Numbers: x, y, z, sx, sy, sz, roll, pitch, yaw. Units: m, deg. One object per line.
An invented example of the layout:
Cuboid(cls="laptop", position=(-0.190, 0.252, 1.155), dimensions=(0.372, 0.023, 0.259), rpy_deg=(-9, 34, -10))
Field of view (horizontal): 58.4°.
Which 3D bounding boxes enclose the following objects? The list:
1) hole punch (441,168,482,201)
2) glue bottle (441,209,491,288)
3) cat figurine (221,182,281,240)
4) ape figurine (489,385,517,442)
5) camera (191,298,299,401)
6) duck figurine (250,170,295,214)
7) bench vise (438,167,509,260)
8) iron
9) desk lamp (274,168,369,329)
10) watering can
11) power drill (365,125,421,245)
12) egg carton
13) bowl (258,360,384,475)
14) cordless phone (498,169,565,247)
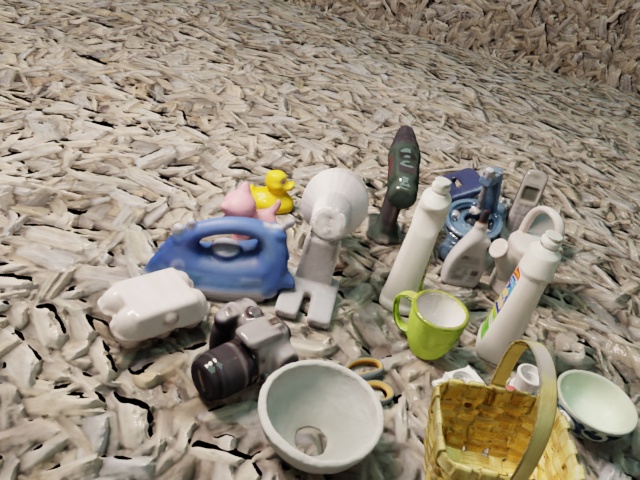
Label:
Cuboid(cls="hole punch", position=(0.334, -0.122, 1.389), dimensions=(0.101, 0.091, 0.108), rpy_deg=(3, 36, -16))
Cuboid(cls="glue bottle", position=(0.294, 0.014, 1.107), dimensions=(0.078, 0.173, 0.037), rpy_deg=(10, 34, -6))
Cuboid(cls="cat figurine", position=(-0.133, -0.054, 1.095), dimensions=(0.128, 0.118, 0.067), rpy_deg=(-2, 37, -23))
Cuboid(cls="ape figurine", position=(0.259, 0.248, 0.832), dimensions=(0.077, 0.092, 0.076), rpy_deg=(20, 35, 9))
Cuboid(cls="camera", position=(-0.118, 0.156, 0.815), dimensions=(0.137, 0.101, 0.142), rpy_deg=(-19, 46, -39))
Cuboid(cls="duck figurine", position=(-0.102, -0.109, 1.214), dimensions=(0.104, 0.086, 0.077), rpy_deg=(9, 34, -8))
Cuboid(cls="bench vise", position=(0.336, -0.073, 1.205), dimensions=(0.121, 0.220, 0.208), rpy_deg=(24, 35, 15))
Cuboid(cls="iron", position=(-0.165, 0.015, 0.963), dimensions=(0.259, 0.141, 0.118), rpy_deg=(3, 36, -16))
Cuboid(cls="desk lamp", position=(0.009, 0.004, 0.980), dimensions=(0.118, 0.213, 0.203), rpy_deg=(14, 34, 0))
Cuboid(cls="watering can", position=(0.407, 0.025, 1.113), dimensions=(0.173, 0.194, 0.100), rpy_deg=(-20, 47, -40))
Cuboid(cls="power drill", position=(0.156, -0.107, 1.197), dimensions=(0.075, 0.208, 0.229), rpy_deg=(12, 34, -3))
Cuboid(cls="egg carton", position=(-0.251, 0.103, 0.870), dimensions=(0.151, 0.069, 0.107), rpy_deg=(-17, 45, -38))
Cuboid(cls="bowl", position=(-0.004, 0.243, 0.756), dimensions=(0.167, 0.075, 0.167), rpy_deg=(10, 34, -7))
Cuboid(cls="cordless phone", position=(0.486, -0.060, 1.273), dimensions=(0.147, 0.185, 0.094), rpy_deg=(13, 34, -2))
